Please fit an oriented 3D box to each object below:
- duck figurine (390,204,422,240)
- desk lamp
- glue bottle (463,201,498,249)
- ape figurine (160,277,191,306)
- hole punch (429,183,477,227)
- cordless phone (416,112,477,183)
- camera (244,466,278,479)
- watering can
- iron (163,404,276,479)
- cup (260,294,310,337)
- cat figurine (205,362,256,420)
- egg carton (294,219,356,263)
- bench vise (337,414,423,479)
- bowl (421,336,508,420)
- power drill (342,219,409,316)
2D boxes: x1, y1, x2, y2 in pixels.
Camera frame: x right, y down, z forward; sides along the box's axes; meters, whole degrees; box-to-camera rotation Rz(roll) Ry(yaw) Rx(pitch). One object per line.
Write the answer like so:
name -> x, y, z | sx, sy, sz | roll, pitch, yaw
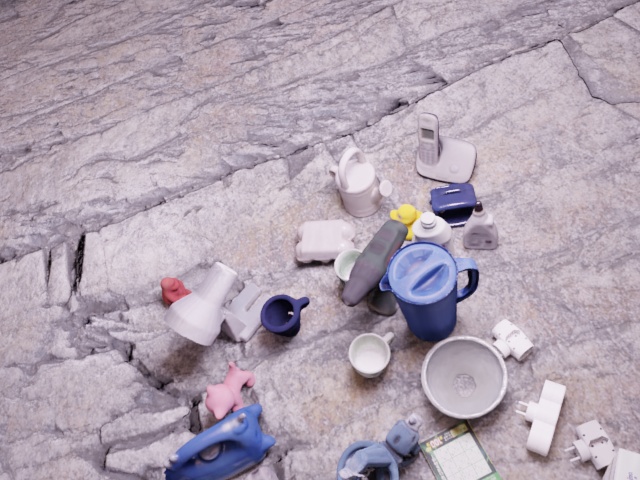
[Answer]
duck figurine -> 0.215, -0.051, 1.358 | 0.104, 0.086, 0.077 | 2, 61, 18
desk lamp -> -0.225, 0.152, 1.290 | 0.117, 0.214, 0.203 | 31, 73, 29
glue bottle -> 0.351, -0.035, 1.257 | 0.078, 0.173, 0.037 | 3, 61, 18
ape figurine -> -0.363, 0.123, 1.420 | 0.076, 0.092, 0.077 | -17, 57, 6
hole punch -> 0.312, -0.093, 1.351 | 0.108, 0.091, 0.101 | -9, 58, 11
cordless phone -> 0.300, -0.226, 1.377 | 0.147, 0.185, 0.094 | 14, 65, 23
camera -> -0.126, 0.533, 1.104 | 0.137, 0.101, 0.143 | -34, 57, -5
watering can -> 0.095, -0.146, 1.384 | 0.172, 0.194, 0.101 | 5, 62, 19
iron -> -0.230, 0.429, 1.171 | 0.258, 0.142, 0.118 | -29, 57, -2
cup -> -0.068, 0.175, 1.302 | 0.118, 0.095, 0.091 | -30, 57, -2
cat figurine -> -0.204, 0.327, 1.238 | 0.067, 0.118, 0.128 | 9, 63, 21
egg carton -> 0.013, 0.005, 1.394 | 0.150, 0.069, 0.107 | -4, 59, 14
bench vise -> 0.099, 0.393, 1.050 | 0.121, 0.220, 0.207 | 19, 67, 25
bowl -> 0.289, 0.281, 1.147 | 0.167, 0.075, 0.167 | -7, 59, 12
power drill -> 0.128, 0.079, 1.233 | 0.075, 0.209, 0.230 | 18, 67, 25
